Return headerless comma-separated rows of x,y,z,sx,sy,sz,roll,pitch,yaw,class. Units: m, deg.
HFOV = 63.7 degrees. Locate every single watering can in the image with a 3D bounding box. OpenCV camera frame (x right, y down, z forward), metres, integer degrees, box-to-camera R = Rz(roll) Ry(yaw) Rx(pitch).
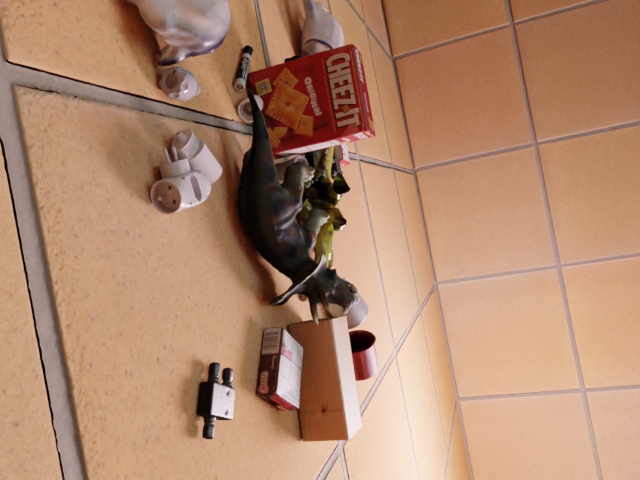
-0.007,-0.534,1.317,0.341,0.103,0.230,58,29,-50,watering can

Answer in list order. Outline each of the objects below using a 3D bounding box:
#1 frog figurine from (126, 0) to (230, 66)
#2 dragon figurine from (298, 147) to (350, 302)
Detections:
-0.187,-0.322,0.668,0.140,0.123,0.155,-60,152,-34,frog figurine
0.003,-0.057,1.130,0.237,0.122,0.420,90,7,-52,dragon figurine
